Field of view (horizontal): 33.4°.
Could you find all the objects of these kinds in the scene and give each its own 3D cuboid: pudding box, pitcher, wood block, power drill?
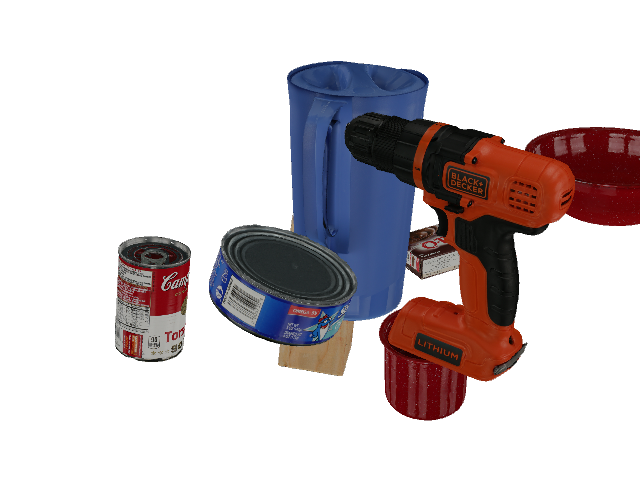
[{"bbox_3d":[0.174,0.013,1.596,0.113,0.039,0.090,-18,28,-22],"label":"pudding box"},{"bbox_3d":[0.028,-0.045,1.039,0.149,0.243,0.145,-8,25,-22],"label":"pitcher"},{"bbox_3d":[0.003,0.060,1.394,0.090,0.206,0.090,8,23,5],"label":"wood block"},{"bbox_3d":[0.094,0.002,0.812,0.185,0.188,0.057,21,36,32],"label":"power drill"}]

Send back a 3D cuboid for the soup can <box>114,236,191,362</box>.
[{"bbox_3d":[-0.161,0.056,1.014,0.068,0.102,0.068,6,22,-3],"label":"soup can"}]

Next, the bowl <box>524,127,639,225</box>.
[{"bbox_3d":[0.271,-0.056,0.996,0.162,0.055,0.162,-1,25,0],"label":"bowl"}]

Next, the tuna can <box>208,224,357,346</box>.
[{"bbox_3d":[-0.023,0.027,0.643,0.086,0.034,0.086,17,25,-8],"label":"tuna can"}]

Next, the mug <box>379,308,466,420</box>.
[{"bbox_3d":[0.112,0.118,1.065,0.093,0.081,0.117,24,41,34],"label":"mug"}]
